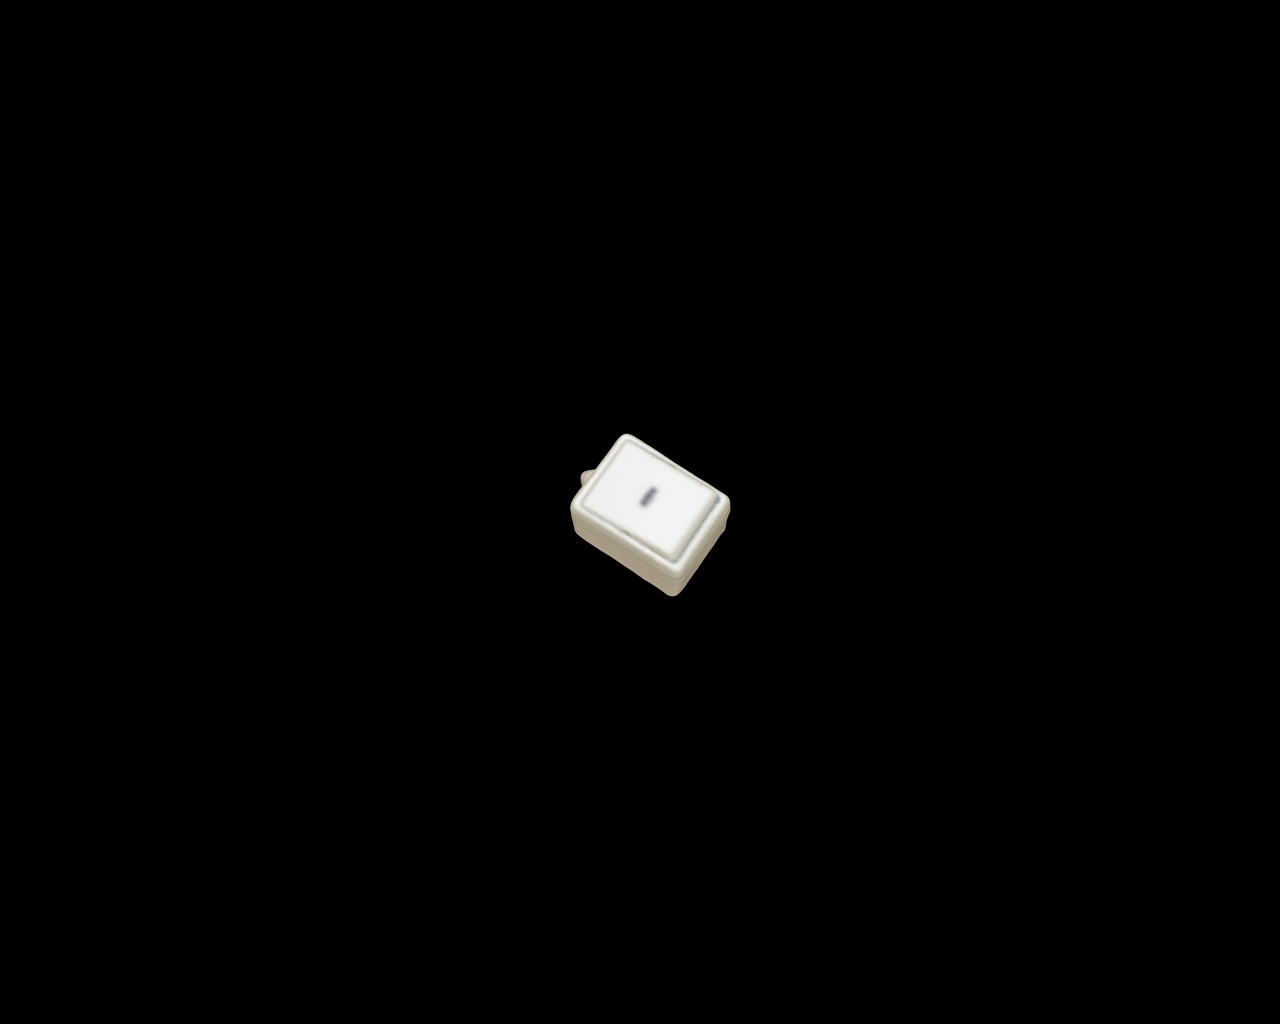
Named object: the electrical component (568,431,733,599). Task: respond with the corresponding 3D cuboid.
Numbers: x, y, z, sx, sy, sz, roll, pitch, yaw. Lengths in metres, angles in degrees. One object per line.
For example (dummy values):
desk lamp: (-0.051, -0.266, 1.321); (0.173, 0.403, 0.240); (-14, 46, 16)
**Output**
electrical component: (0.001, -0.003, 0.650); (0.096, 0.062, 0.061); (33, -16, 11)
